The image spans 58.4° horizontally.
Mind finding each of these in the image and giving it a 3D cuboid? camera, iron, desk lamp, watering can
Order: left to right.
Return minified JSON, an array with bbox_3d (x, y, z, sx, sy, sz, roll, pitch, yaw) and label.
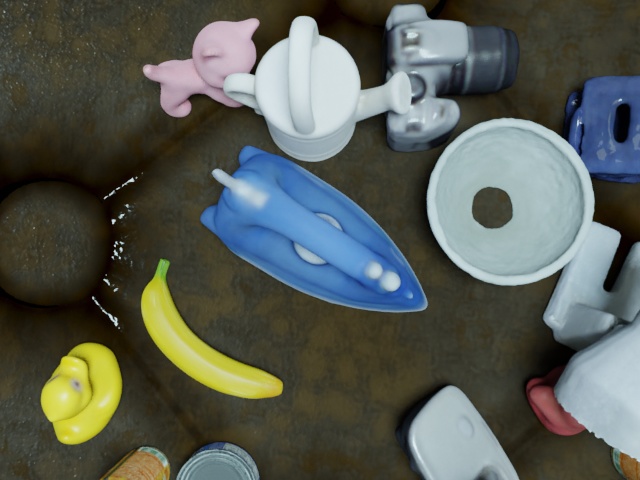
[{"bbox_3d":[-0.004,-0.145,0.548,0.173,0.194,0.101,-17,87,0],"label":"watering can"},{"bbox_3d":[0.005,0.002,0.567,0.258,0.141,0.119,30,88,2],"label":"iron"},{"bbox_3d":[0.134,-0.173,0.595,0.137,0.101,0.143,-2,87,1],"label":"camera"},{"bbox_3d":[0.287,0.082,0.523,0.118,0.213,0.203,23,88,2],"label":"desk lamp"}]

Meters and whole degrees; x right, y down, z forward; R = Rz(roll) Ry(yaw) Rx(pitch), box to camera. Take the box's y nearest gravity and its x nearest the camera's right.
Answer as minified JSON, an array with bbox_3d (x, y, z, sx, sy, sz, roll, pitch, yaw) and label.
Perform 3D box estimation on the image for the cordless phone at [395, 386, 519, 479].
[{"bbox_3d":[0.142,0.226,0.532,0.094,0.185,0.147,-36,87,-1],"label":"cordless phone"}]

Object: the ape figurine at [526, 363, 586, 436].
[{"bbox_3d":[0.254,0.165,0.580,0.078,0.092,0.076,13,87,2],"label":"ape figurine"}]

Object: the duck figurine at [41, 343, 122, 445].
[{"bbox_3d":[-0.254,0.162,0.589,0.077,0.086,0.105,11,87,1],"label":"duck figurine"}]

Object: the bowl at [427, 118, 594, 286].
[{"bbox_3d":[0.189,-0.036,0.600,0.167,0.074,0.167,0,87,1],"label":"bowl"}]

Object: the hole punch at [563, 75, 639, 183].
[{"bbox_3d":[0.312,-0.113,0.594,0.101,0.091,0.109,6,87,1],"label":"hole punch"}]

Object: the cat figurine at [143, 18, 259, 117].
[{"bbox_3d":[-0.118,-0.181,0.589,0.128,0.117,0.067,-12,87,0],"label":"cat figurine"}]
